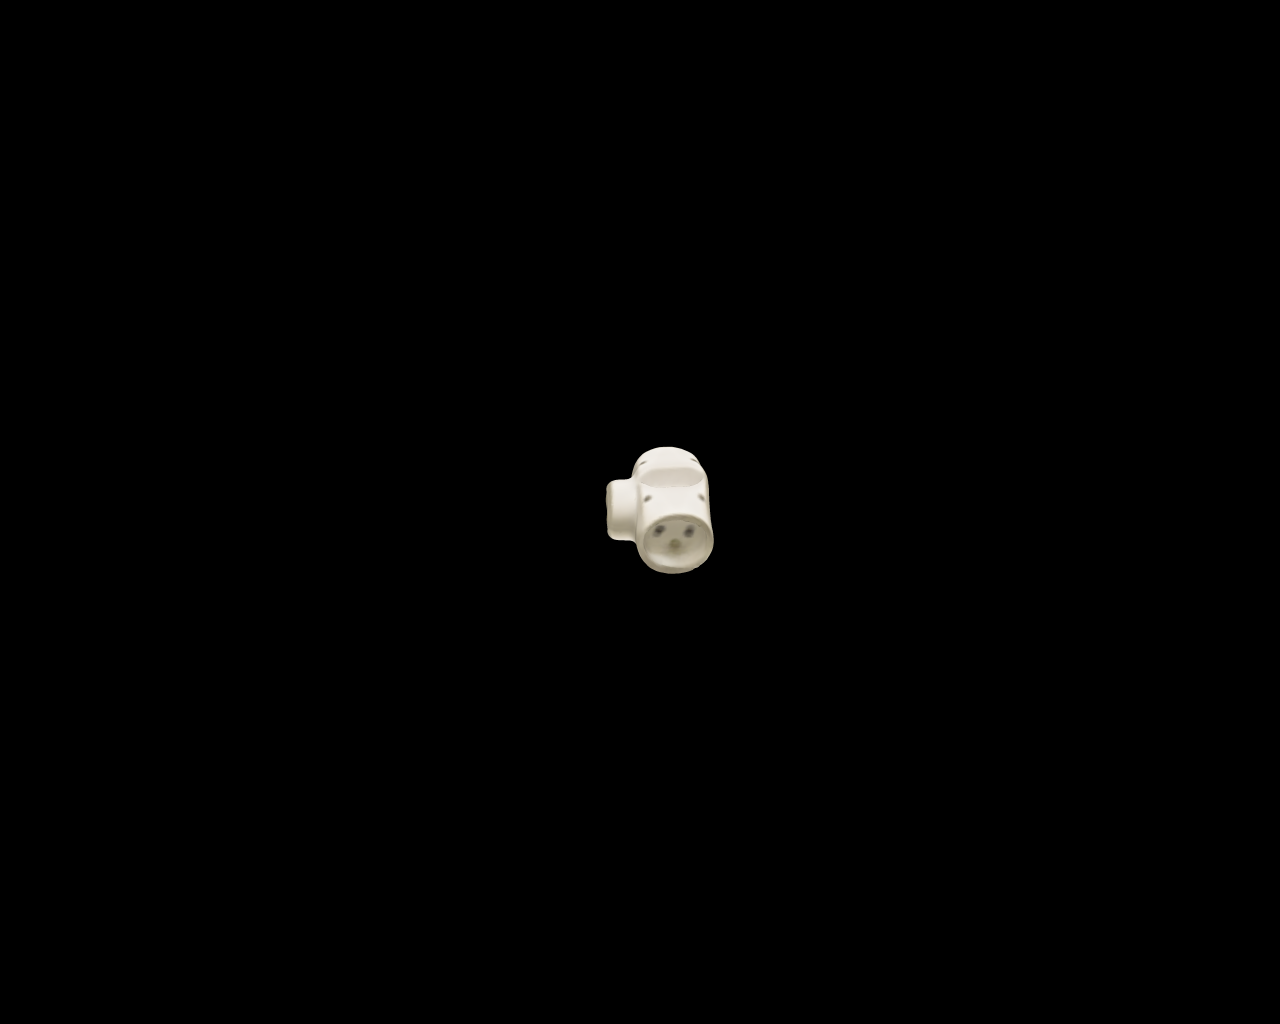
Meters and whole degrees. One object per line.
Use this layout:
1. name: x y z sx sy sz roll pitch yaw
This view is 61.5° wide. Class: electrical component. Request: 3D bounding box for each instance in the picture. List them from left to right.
1. electrical component: 0.001 -0.003 0.650 0.079 0.043 0.077 -1 35 -2
